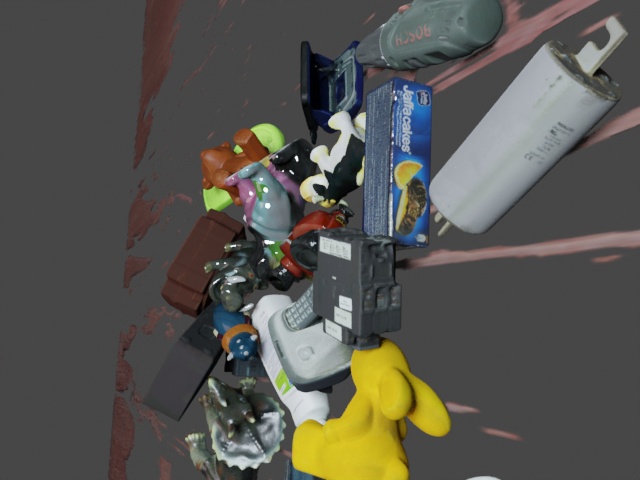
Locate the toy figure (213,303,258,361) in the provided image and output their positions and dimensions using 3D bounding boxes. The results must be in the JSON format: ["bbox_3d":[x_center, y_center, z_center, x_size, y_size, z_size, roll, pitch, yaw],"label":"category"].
[{"bbox_3d":[-0.135,0.153,0.885,0.064,0.057,0.155,-59,33,9],"label":"toy figure"}]

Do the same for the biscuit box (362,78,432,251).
[{"bbox_3d":[0.094,-0.090,0.653,0.063,0.059,0.202,-9,77,62],"label":"biscuit box"}]

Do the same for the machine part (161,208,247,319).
[{"bbox_3d":[-0.227,0.054,1.085,0.201,0.087,0.201,-63,-4,-18],"label":"machine part"}]

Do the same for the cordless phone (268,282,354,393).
[{"bbox_3d":[0.019,0.108,0.747,0.184,0.088,0.147,-51,37,16],"label":"cordless phone"}]

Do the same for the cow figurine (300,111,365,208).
[{"bbox_3d":[0.031,-0.095,0.769,0.167,0.068,0.098,-57,44,42],"label":"cow figurine"}]

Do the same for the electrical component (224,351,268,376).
[{"bbox_3d":[-0.122,0.223,0.978,0.119,0.075,0.047,-10,75,59],"label":"electrical component"}]

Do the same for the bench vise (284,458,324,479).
[{"bbox_3d":[-0.040,0.416,0.714,0.240,0.128,0.224,-53,29,16],"label":"bench vise"}]

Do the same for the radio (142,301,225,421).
[{"bbox_3d":[-0.217,0.203,0.959,0.131,0.073,0.230,-60,2,15],"label":"radio"}]

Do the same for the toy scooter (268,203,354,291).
[{"bbox_3d":[-0.002,-0.002,0.761,0.135,0.075,0.184,-49,5,-31],"label":"toy scooter"}]

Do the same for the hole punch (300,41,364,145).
[{"bbox_3d":[0.019,-0.229,0.815,0.115,0.092,0.142,79,-173,-77],"label":"hole punch"}]

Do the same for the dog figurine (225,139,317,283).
[{"bbox_3d":[-0.051,-0.035,0.880,0.108,0.191,0.219,-7,113,58],"label":"dog figurine"}]

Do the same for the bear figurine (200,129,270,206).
[{"bbox_3d":[-0.171,-0.141,0.994,0.196,0.131,0.120,26,83,39],"label":"bear figurine"}]

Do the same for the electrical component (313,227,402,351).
[{"bbox_3d":[0.040,0.056,0.619,0.115,0.058,0.134,19,111,62],"label":"electrical component"}]

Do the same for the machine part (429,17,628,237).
[{"bbox_3d":[0.175,-0.084,0.482,0.243,0.079,0.079,-54,40,42],"label":"machine part"}]

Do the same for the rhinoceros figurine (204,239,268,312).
[{"bbox_3d":[-0.136,0.062,0.934,0.190,0.112,0.073,-68,-29,-63],"label":"rhinoceros figurine"}]

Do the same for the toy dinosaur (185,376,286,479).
[{"bbox_3d":[-0.164,0.401,0.985,0.192,0.131,0.404,-128,45,-53],"label":"toy dinosaur"}]

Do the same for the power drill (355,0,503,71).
[{"bbox_3d":[0.122,-0.303,0.624,0.232,0.086,0.207,34,110,58],"label":"power drill"}]

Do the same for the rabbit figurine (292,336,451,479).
[{"bbox_3d":[0.059,0.190,0.611,0.162,0.122,0.173,-24,45,55],"label":"rabbit figurine"}]
